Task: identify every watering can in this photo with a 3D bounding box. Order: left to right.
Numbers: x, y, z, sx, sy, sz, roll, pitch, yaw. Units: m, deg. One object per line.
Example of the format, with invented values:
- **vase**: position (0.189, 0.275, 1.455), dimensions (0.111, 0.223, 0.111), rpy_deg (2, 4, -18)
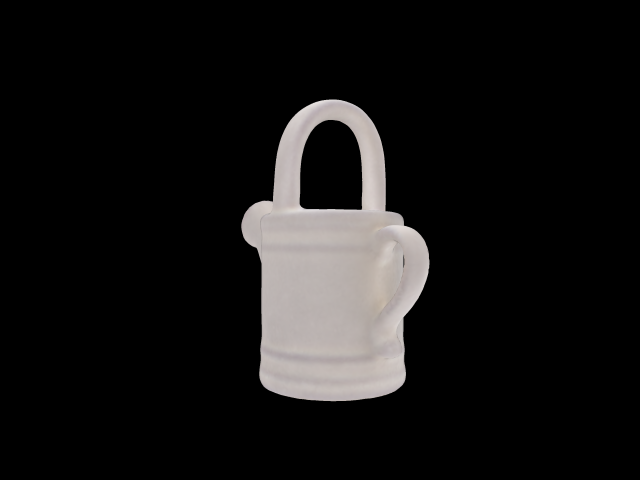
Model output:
- **watering can**: position (0.002, 0.001, 0.398), dimensions (0.172, 0.194, 0.101), rpy_deg (0, 0, 30)
